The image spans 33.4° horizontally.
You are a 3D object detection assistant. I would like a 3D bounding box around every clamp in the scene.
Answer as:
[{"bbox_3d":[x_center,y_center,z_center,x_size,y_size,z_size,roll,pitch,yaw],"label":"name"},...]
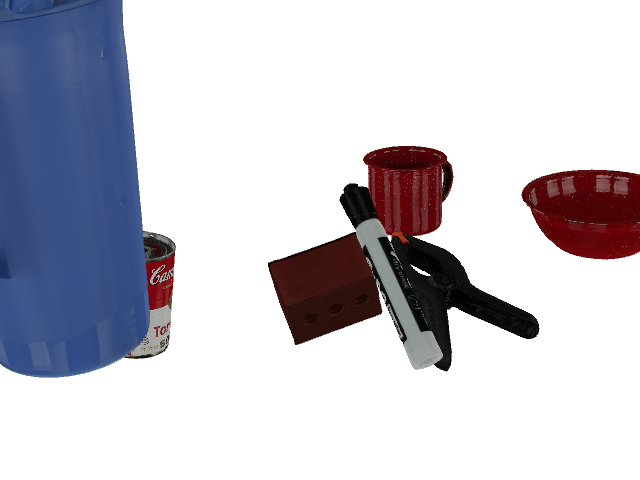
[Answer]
[{"bbox_3d":[0.128,0.052,1.031,0.120,0.039,0.171,-4,44,-27],"label":"clamp"}]

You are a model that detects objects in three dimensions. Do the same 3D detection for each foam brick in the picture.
[{"bbox_3d":[0.004,0.039,0.861,0.078,0.051,0.053,-20,-43,-6],"label":"foam brick"}]

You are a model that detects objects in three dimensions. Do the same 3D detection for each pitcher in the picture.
[{"bbox_3d":[-0.180,-0.036,0.659,0.149,0.243,0.145,-10,26,-12],"label":"pitcher"}]

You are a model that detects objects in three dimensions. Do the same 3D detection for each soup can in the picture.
[{"bbox_3d":[-0.172,0.050,0.992,0.068,0.102,0.068,6,21,-2],"label":"soup can"}]

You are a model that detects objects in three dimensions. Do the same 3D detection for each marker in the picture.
[{"bbox_3d":[0.040,0.018,0.628,0.020,0.121,0.020,-19,-24,-9],"label":"marker"}]

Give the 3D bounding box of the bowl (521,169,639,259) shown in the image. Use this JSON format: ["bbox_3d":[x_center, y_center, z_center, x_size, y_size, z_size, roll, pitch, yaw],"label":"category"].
[{"bbox_3d":[0.290,-0.023,1.108,0.162,0.055,0.162,-3,23,1],"label":"bowl"}]

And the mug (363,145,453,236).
[{"bbox_3d":[0.105,-0.058,1.207,0.117,0.081,0.093,-19,27,-37],"label":"mug"}]
